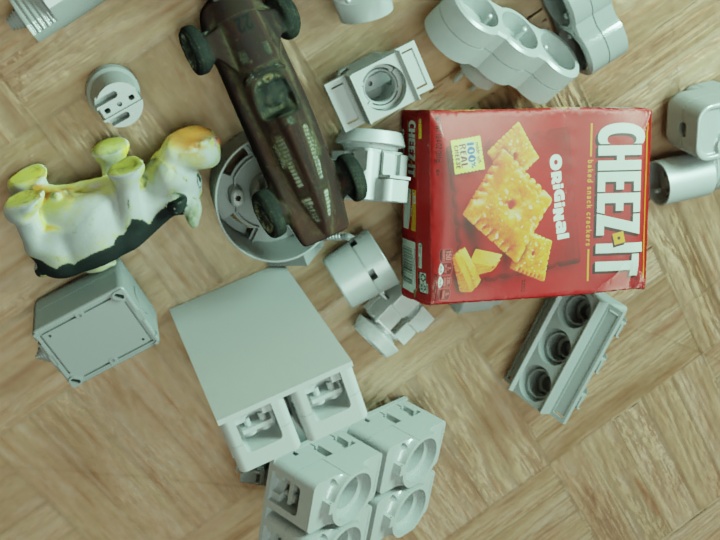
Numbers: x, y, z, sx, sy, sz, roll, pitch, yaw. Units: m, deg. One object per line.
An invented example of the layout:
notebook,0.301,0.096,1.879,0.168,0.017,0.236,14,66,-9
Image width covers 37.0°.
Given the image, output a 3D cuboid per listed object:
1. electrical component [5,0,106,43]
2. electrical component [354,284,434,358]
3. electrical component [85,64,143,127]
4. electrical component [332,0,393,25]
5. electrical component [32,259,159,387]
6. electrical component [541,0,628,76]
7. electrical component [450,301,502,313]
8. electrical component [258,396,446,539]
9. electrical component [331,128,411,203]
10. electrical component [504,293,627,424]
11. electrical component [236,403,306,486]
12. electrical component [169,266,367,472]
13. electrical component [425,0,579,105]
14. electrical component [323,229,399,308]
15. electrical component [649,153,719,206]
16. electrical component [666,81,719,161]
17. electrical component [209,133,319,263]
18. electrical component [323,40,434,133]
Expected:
electrical component,-0.216,-0.196,0.766,0.081,0.043,0.043,-34,121,-3
electrical component,0.028,0.045,0.970,0.055,0.048,0.066,-46,121,-5
electrical component,-0.183,-0.130,0.807,0.040,0.046,0.040,-8,116,-17
electrical component,-0.006,-0.224,0.815,0.043,0.079,0.077,-8,119,14
electrical component,-0.219,0.043,0.868,0.096,0.061,0.061,-28,122,1
electrical component,0.194,-0.239,0.898,0.074,0.052,0.138,-33,120,-5
electrical component,0.116,0.017,0.993,0.078,0.040,0.040,-6,115,-19
electrical component,-0.002,0.197,0.968,0.186,0.060,0.105,-16,123,-49
electrical component,0.007,-0.086,0.888,0.058,0.078,0.057,3,93,-41
electrical component,0.203,0.076,1.039,0.063,0.079,0.121,9,111,-48
electrical component,-0.071,0.134,0.959,0.063,0.078,0.121,9,111,-1
electrical component,-0.076,0.075,0.860,0.105,0.186,0.060,-23,119,-10
electrical component,0.109,-0.175,0.896,0.138,0.052,0.074,20,137,-30
electrical component,0.000,0.000,0.933,0.047,0.055,0.055,-32,121,-1
electrical component,0.317,-0.090,1.019,0.081,0.043,0.043,-13,117,-15
electrical component,0.335,-0.141,0.994,0.095,0.059,0.053,-13,117,-15
electrical component,-0.072,-0.063,0.869,0.099,0.064,0.099,-8,115,-17
electrical component,0.012,-0.148,0.862,0.081,0.064,0.042,-27,108,-8
